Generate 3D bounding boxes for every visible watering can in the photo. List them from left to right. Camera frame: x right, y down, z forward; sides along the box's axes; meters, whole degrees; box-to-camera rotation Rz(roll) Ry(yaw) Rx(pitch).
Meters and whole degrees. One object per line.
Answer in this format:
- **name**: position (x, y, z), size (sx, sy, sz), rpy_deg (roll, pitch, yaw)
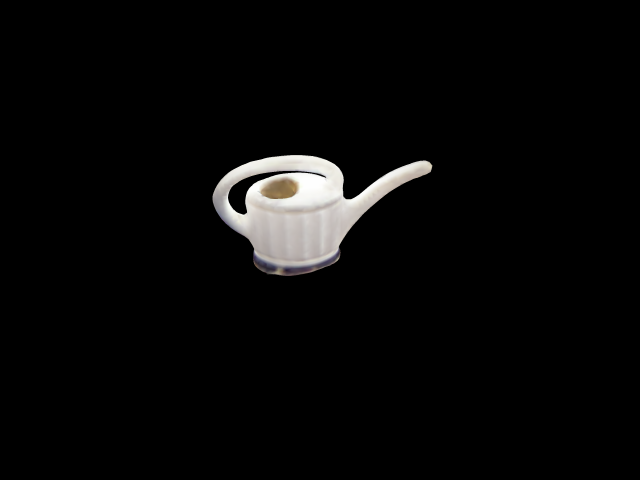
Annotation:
- **watering can**: position (0.003, -0.043, 0.850), size (0.348, 0.219, 0.106), rpy_deg (-2, 42, -2)
